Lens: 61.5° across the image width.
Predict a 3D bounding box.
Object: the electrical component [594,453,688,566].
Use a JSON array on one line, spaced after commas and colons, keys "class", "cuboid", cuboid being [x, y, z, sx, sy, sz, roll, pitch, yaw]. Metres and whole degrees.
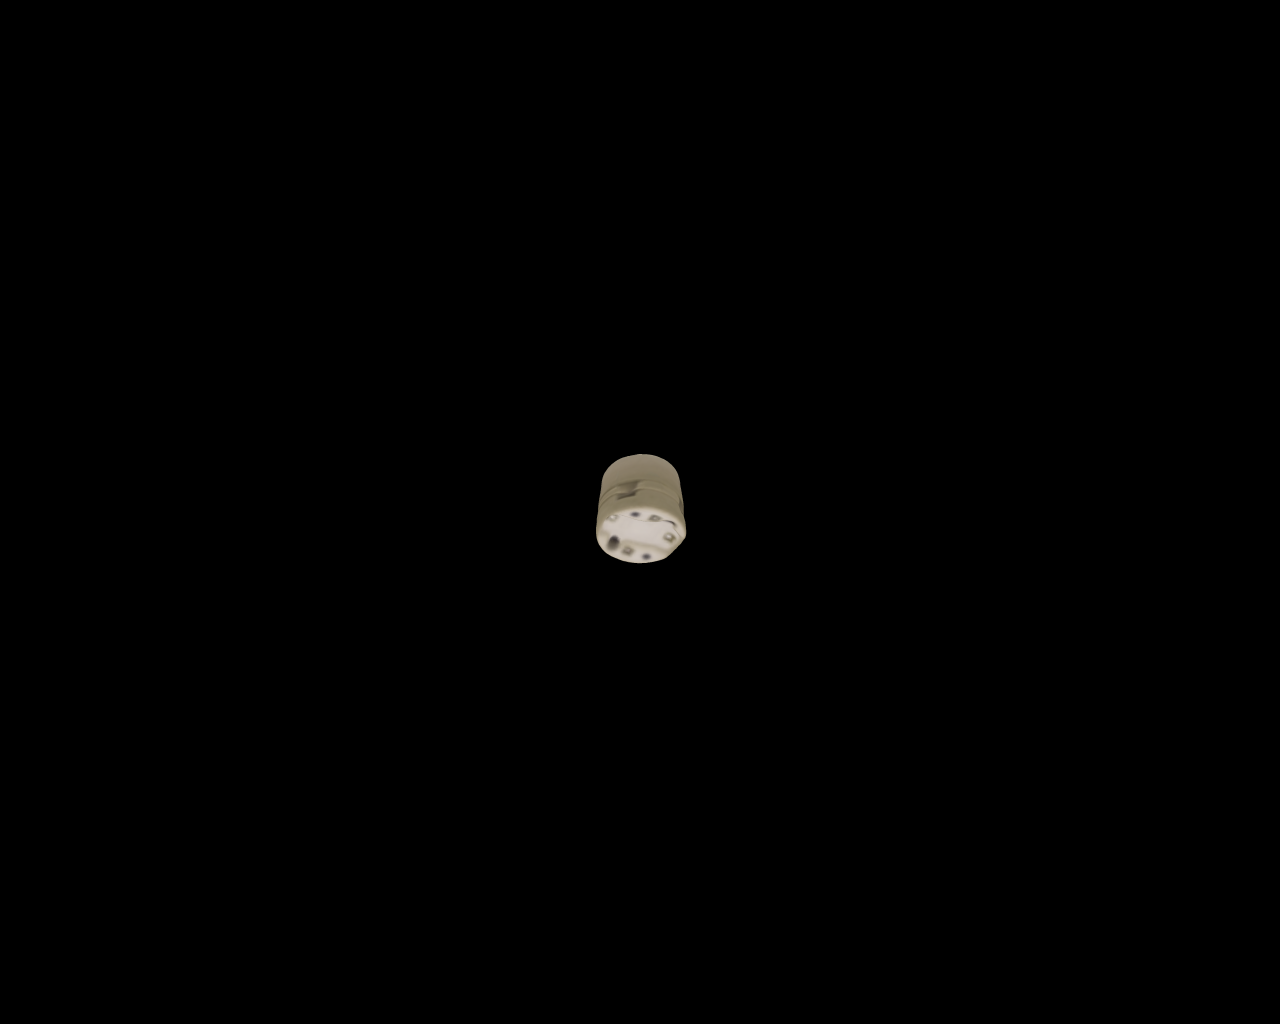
[{"class": "electrical component", "cuboid": [0.001, -0.003, 0.650, 0.055, 0.047, 0.055, 0, -42, 0]}]
